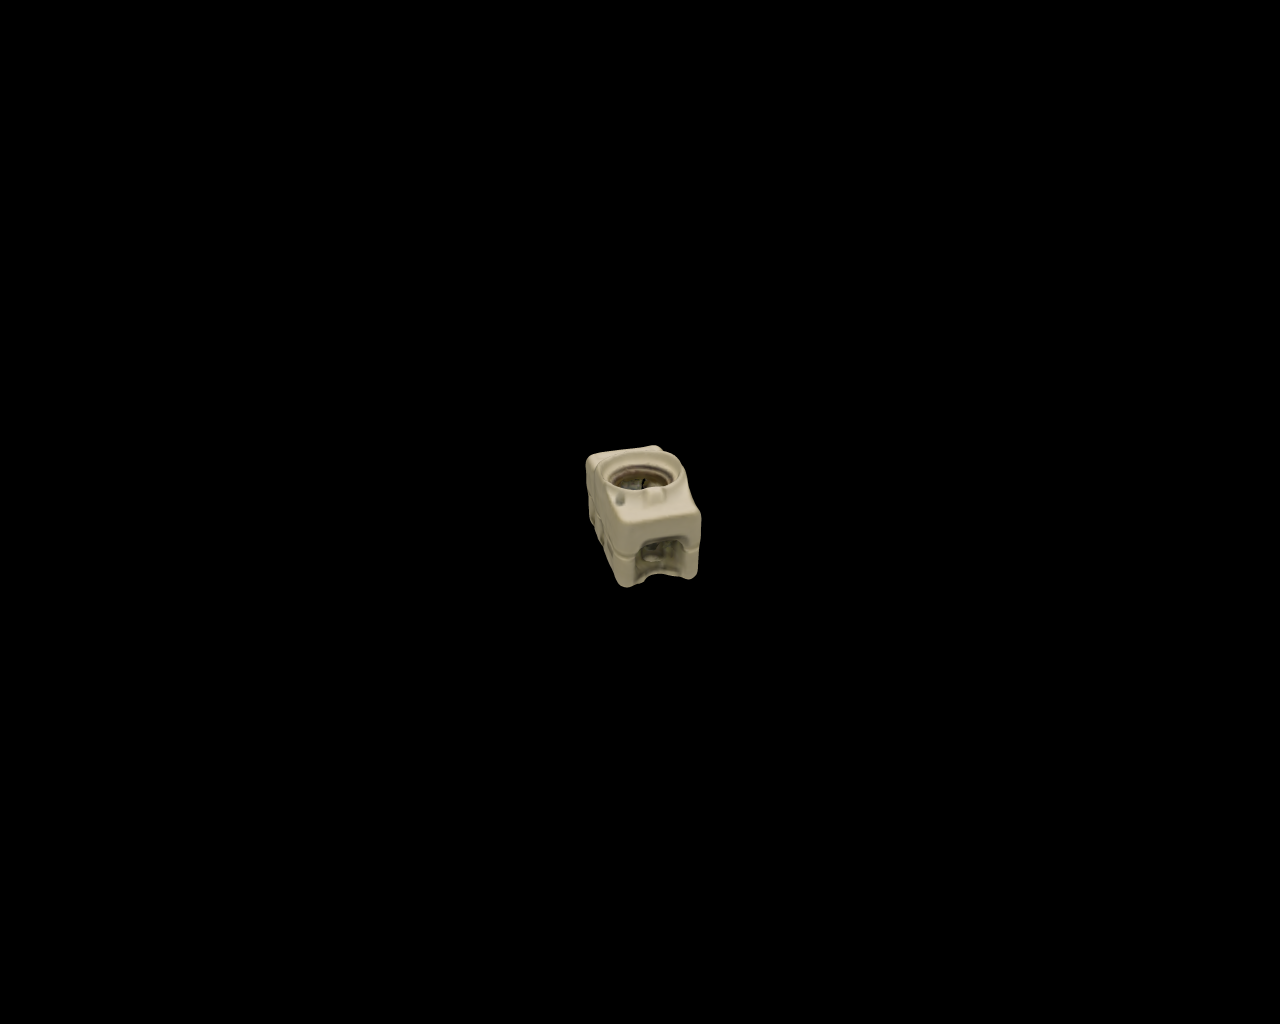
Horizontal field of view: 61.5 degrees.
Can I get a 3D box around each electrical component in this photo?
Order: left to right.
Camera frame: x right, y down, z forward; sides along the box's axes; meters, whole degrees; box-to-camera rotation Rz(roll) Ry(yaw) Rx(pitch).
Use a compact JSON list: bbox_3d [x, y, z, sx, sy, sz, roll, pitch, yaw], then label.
[{"bbox_3d":[0.001,-0.003,0.650,0.050,0.055,0.090,-8,31,-13],"label":"electrical component"}]
